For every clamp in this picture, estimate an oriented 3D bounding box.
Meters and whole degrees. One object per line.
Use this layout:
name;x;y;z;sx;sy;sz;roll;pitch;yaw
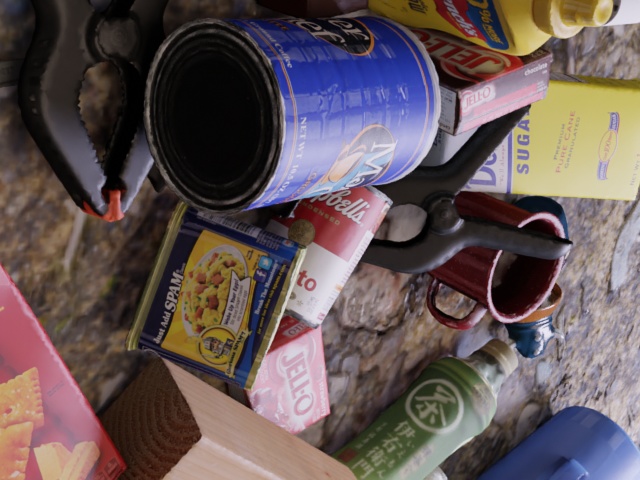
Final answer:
clamp;0.097;-0.015;0.775;0.171;0.039;0.120;-27;93;7
clamp;-0.125;-0.115;0.568;0.164;0.036;0.210;0;102;-41

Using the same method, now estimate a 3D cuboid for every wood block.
wood block;-0.054;0.175;0.728;0.091;0.090;0.205;-48;129;5

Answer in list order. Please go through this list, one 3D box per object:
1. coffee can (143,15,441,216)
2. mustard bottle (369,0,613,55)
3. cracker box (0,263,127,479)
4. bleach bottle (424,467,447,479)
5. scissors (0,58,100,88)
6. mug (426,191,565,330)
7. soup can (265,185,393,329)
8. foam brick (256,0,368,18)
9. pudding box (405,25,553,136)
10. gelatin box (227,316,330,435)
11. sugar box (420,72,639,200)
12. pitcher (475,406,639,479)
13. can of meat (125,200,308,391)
coffee can;-0.013;-0.074;0.600;0.140;0.103;0.103;-14;120;-48
mustard bottle;0.094;-0.159;0.647;0.058;0.192;0.096;-46;135;-16
cracker box;-0.219;0.099;0.577;0.164;0.072;0.213;-39;132;-23
bleach bottle;0.019;0.289;0.908;0.250;0.068;0.102;-42;135;-22
scissors;-0.205;-0.093;0.530;0.201;0.016;0.096;-32;128;-30
mug;0.128;0.018;0.853;0.117;0.082;0.093;-57;137;-6
soup can;-0.005;0.001;0.729;0.068;0.069;0.102;32;88;-47
foam brick;-0.004;-0.180;0.648;0.052;0.051;0.078;-21;124;-35
pudding box;0.084;-0.117;0.718;0.089;0.114;0.039;-24;129;-33
gelatin box;-0.031;0.106;0.787;0.073;0.030;0.089;-26;127;-32
sugar box;0.169;-0.082;0.820;0.176;0.048;0.093;1;112;-20
pitcher;0.202;0.261;1.012;0.242;0.149;0.145;-34;111;-30
can of meat;-0.064;0.034;0.668;0.057;0.084;0.102;-62;173;-82
